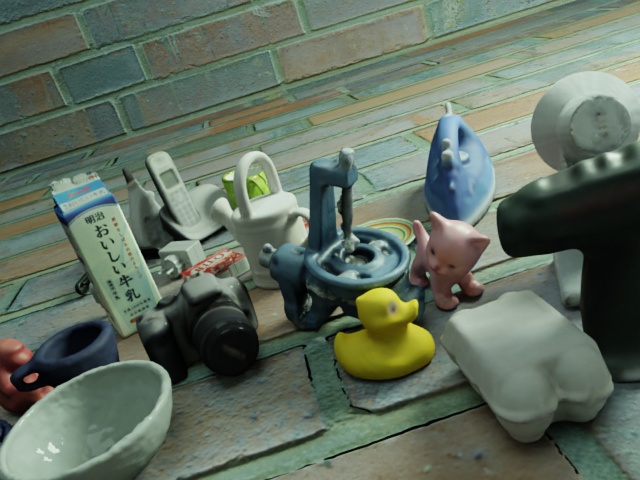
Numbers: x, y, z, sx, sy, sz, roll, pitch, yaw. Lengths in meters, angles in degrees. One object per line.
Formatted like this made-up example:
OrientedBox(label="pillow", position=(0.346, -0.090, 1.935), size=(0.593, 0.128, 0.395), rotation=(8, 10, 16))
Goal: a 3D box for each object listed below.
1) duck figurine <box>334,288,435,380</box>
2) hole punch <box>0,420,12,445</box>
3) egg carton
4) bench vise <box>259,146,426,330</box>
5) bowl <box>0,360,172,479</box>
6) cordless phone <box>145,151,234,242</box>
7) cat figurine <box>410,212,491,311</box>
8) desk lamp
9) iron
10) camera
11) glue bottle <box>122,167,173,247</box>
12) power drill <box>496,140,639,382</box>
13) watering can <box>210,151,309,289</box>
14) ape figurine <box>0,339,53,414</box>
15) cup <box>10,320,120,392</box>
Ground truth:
OrientedBox(label="duck figurine", position=(0.061, 0.092, 0.597), size=(0.104, 0.086, 0.077), rotation=(-12, 23, 12))
OrientedBox(label="hole punch", position=(-0.363, 0.225, 0.578), size=(0.101, 0.091, 0.108), rotation=(-24, 24, -17))
OrientedBox(label="egg carton", position=(0.178, 0.105, 0.507), size=(0.107, 0.069, 0.150), rotation=(-19, 23, -6))
OrientedBox(label="bench vise", position=(0.003, 0.008, 0.655), size=(0.207, 0.220, 0.121), rotation=(-8, 24, 19))
OrientedBox(label="bowl", position=(-0.215, 0.197, 0.562), size=(0.167, 0.075, 0.167), rotation=(-14, 23, 6))
OrientedBox(label="cordless phone", position=(-0.250, -0.094, 1.105), size=(0.093, 0.185, 0.148), rotation=(2, 29, 38))
OrientedBox(label="cat figurine", position=(0.147, 0.013, 0.677), size=(0.067, 0.118, 0.127), rotation=(-23, 24, -14))
OrientedBox(label="desk lamp", position=(0.304, -0.069, 0.632), size=(0.117, 0.214, 0.203), rotation=(-8, 24, 20))
OrientedBox(label="iron", position=(0.213, -0.124, 0.912), size=(0.118, 0.142, 0.258), rotation=(-9, 24, 18))
OrientedBox(label="camera", position=(-0.139, 0.106, 0.683), size=(0.143, 0.101, 0.136), rotation=(-24, 24, -17))
OrientedBox(label="glue bottle", position=(-0.341, -0.060, 1.104), size=(0.037, 0.173, 0.078), rotation=(4, 31, 40))
OrientedBox(label="power drill", position=(0.272, 0.012, 0.476), size=(0.229, 0.209, 0.076), rotation=(-8, 25, 20))
OrientedBox(label="watering can", position=(-0.085, -0.033, 0.842), size=(0.172, 0.194, 0.101), rotation=(-11, 24, 14))
OrientedBox(label="ape figurine", position=(-0.378, 0.166, 0.720), size=(0.076, 0.092, 0.078), rotation=(-13, 23, 8))
OrientedBox(label="cup", position=(-0.281, 0.161, 0.663), size=(0.118, 0.095, 0.091), rotation=(-27, 25, -23))
